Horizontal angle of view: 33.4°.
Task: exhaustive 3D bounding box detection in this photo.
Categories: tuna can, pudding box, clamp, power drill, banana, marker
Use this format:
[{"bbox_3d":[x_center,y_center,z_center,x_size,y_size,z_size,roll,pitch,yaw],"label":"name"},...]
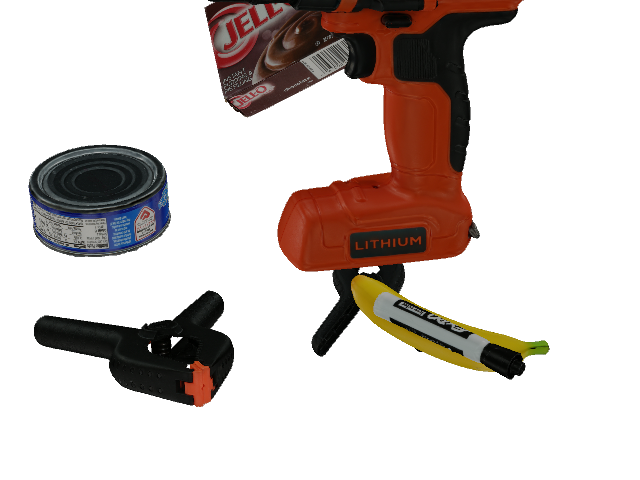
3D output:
[{"bbox_3d":[-0.137,-0.027,0.665,0.086,0.034,0.086,1,33,-1],"label":"tuna can"},{"bbox_3d":[-0.025,-0.155,0.784,0.114,0.090,0.039,-24,-29,17],"label":"pudding box"},{"bbox_3d":[-0.118,0.081,0.845,0.164,0.036,0.210,-11,16,-30],"label":"clamp"},{"bbox_3d":[0.019,-0.076,0.537,0.184,0.188,0.057,-4,33,-13],"label":"power drill"},{"bbox_3d":[0.099,0.077,0.949,0.198,0.037,0.069,21,15,27],"label":"banana"},{"bbox_3d":[0.062,0.059,1.151,0.120,0.171,0.039,7,-41,6],"label":"clamp"},{"bbox_3d":[0.088,0.065,0.736,0.121,0.020,0.020,24,15,37],"label":"marker"}]
